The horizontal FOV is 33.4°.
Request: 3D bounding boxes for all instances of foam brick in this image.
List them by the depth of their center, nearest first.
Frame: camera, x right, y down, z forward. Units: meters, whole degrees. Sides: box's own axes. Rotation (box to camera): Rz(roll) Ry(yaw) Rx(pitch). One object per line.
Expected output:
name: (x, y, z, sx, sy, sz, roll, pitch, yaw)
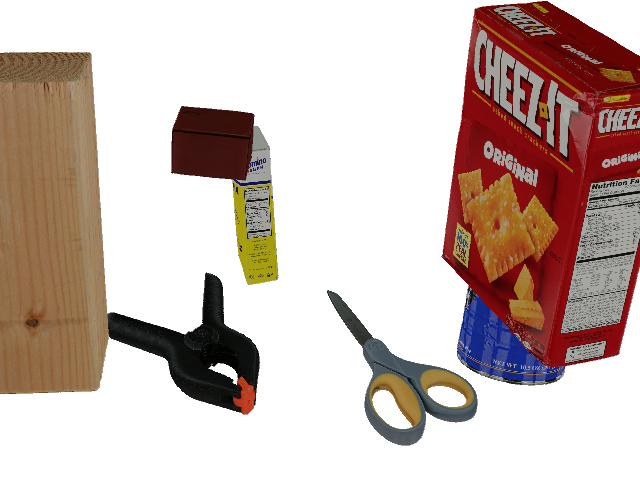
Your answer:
foam brick: (-0.107, -0.098, 1.071, 0.078, 0.051, 0.053, 6, 33, 1)

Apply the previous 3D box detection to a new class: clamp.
clamp: (-0.102, 0.089, 0.961, 0.120, 0.039, 0.172, -35, 51, -29)

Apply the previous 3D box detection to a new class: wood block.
wood block: (-0.192, -0.012, 0.694, 0.090, 0.206, 0.090, -1, 21, -6)

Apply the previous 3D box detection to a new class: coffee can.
coffee can: (0.187, 0.049, 0.991, 0.103, 0.140, 0.103, 6, 17, -2)

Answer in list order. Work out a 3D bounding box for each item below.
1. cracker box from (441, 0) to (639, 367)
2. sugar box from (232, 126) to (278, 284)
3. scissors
cracker box: (0.160, -0.042, 0.765, 0.072, 0.214, 0.164, -9, 33, -19)
sugar box: (-0.084, -0.044, 1.323, 0.048, 0.176, 0.093, -9, 24, -9)
scissors: (0.065, 0.094, 0.870, 0.096, 0.016, 0.202, -3, 31, -7)
